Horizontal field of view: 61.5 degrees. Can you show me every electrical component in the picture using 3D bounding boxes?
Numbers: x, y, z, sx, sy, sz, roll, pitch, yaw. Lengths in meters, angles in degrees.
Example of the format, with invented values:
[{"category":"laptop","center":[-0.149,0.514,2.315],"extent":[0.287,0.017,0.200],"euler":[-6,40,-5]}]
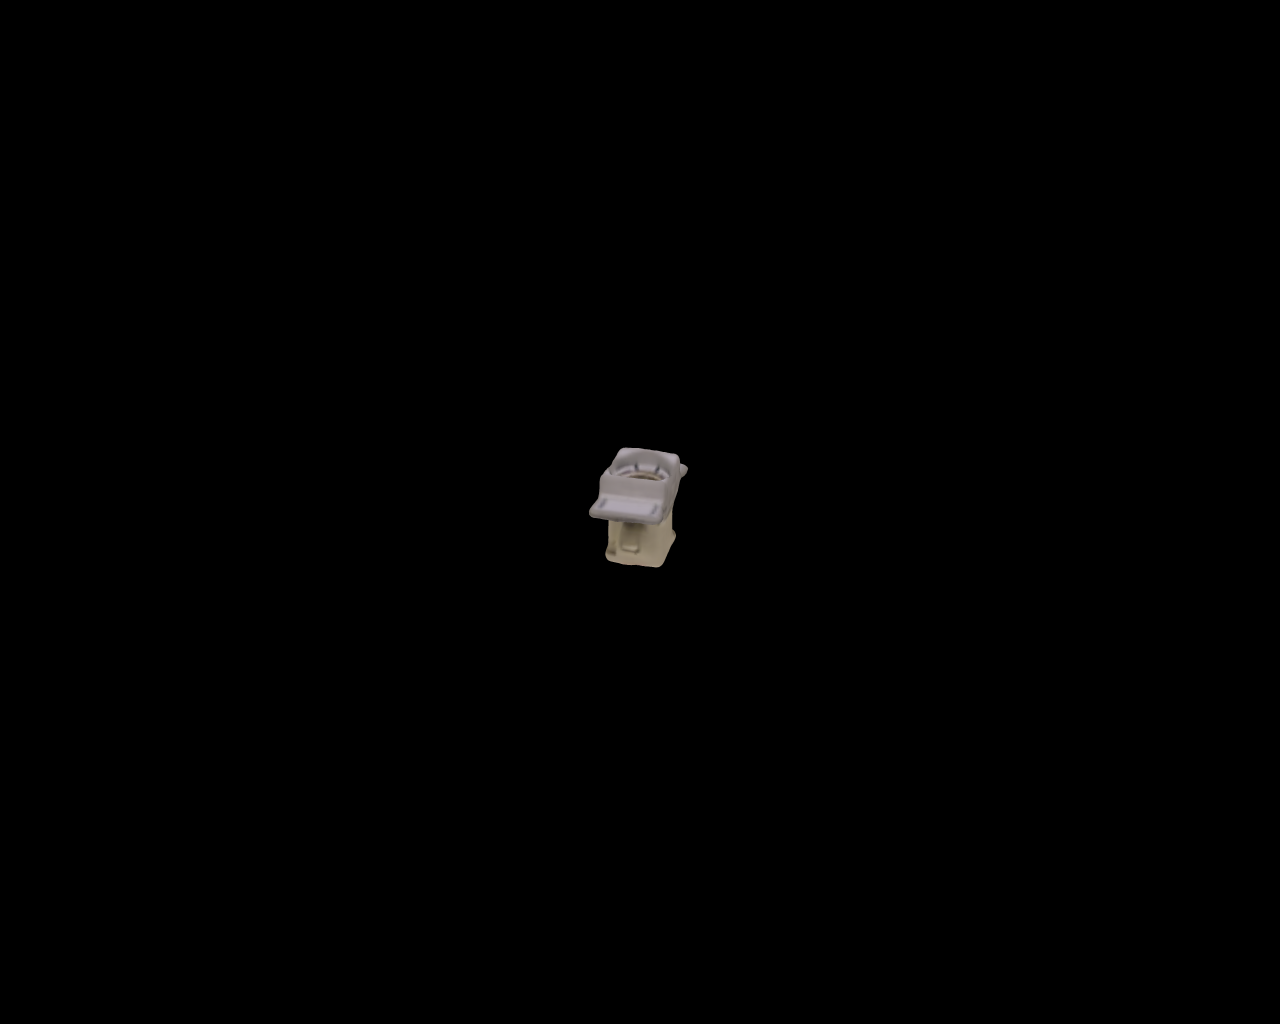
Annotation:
[{"category":"electrical component","center":[0.001,-0.003,0.650],"extent":[0.042,0.063,0.081],"euler":[7,27,14]}]
